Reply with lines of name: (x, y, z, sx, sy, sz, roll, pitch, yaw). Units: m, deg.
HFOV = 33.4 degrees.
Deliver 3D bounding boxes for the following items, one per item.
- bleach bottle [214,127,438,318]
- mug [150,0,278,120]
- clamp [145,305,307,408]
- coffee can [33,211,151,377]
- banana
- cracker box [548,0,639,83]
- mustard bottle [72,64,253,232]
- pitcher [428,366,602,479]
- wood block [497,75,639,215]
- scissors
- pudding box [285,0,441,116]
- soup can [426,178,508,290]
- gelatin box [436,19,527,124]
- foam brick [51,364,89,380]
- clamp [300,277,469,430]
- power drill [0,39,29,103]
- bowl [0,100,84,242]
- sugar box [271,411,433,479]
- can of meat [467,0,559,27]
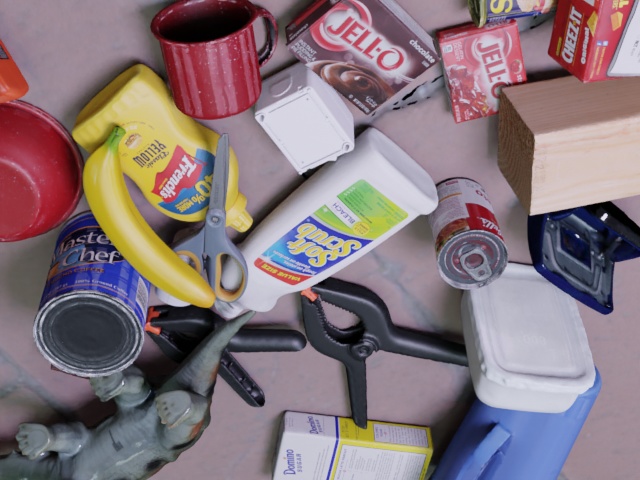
bleach bottle: (-0.007, 0.001, 1.071, 0.102, 0.068, 0.251, 38, 116, -24)
mug: (-0.087, -0.165, 0.948, 0.117, 0.093, 0.081, -31, 134, -26)
clamp: (-0.111, 0.123, 1.159, 0.171, 0.039, 0.120, 18, 121, -6)
coffee can: (-0.217, 0.050, 1.043, 0.103, 0.140, 0.103, -1, 124, -2)
banana: (-0.168, -0.011, 0.995, 0.070, 0.037, 0.197, -8, 121, 36)
cracker box: (0.311, -0.228, 0.898, 0.213, 0.072, 0.164, -10, 127, -19)
mustard bottle: (-0.135, -0.073, 1.016, 0.096, 0.058, 0.191, -36, 119, 21)
pitcher: (0.210, 0.229, 1.187, 0.145, 0.149, 0.243, 14, 118, -11)
wood block: (0.276, -0.099, 0.982, 0.206, 0.091, 0.090, -11, 128, -7)
scissors: (-0.116, -0.016, 1.011, 0.096, 0.016, 0.202, -2, 130, 8)
pudding box: (0.038, -0.176, 0.953, 0.090, 0.039, 0.113, -35, 130, 27)
soup can: (0.141, -0.008, 1.047, 0.068, 0.102, 0.068, -1, 124, -2)
gelatin box: (0.152, -0.159, 0.990, 0.073, 0.030, 0.089, -13, 124, 5)
foam brick: (-0.246, 0.100, 1.128, 0.053, 0.051, 0.078, 18, 120, -15)
clamp: (0.044, 0.118, 1.164, 0.209, 0.036, 0.165, 38, 115, -22)
power drill: (-0.356, -0.114, 0.946, 0.188, 0.057, 0.184, -30, 96, 12)
bowl: (-0.309, -0.054, 1.021, 0.162, 0.055, 0.162, -1, 124, -2)
sugar box: (0.036, 0.255, 1.251, 0.176, 0.048, 0.093, 10, 122, -5)
can of meat: (0.172, -0.242, 0.922, 0.084, 0.057, 0.102, -8, 124, -1)
